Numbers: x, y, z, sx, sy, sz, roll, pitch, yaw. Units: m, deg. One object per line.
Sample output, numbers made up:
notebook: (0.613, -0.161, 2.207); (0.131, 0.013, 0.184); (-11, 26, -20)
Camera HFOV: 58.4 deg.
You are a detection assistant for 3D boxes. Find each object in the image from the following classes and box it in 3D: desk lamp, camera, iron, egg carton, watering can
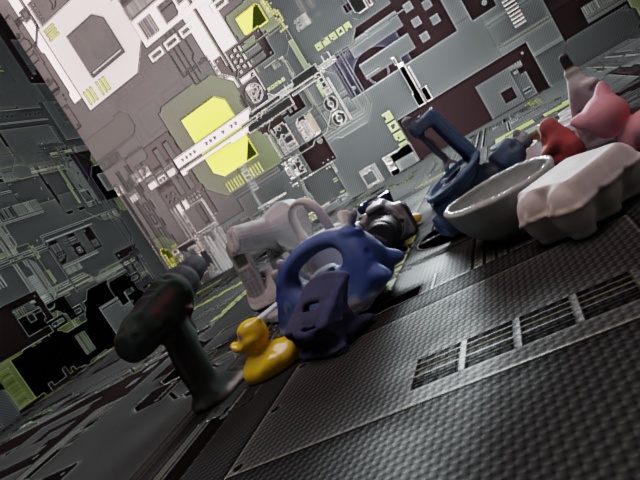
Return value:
desk lamp: (-0.091, 0.038, 1.217); (0.204, 0.213, 0.117); (-36, 8, -37)
camera: (0.120, -0.023, 1.212); (0.143, 0.101, 0.137); (-29, 6, 22)
iron: (0.000, 0.059, 0.932); (0.257, 0.141, 0.119); (-28, 7, 27)
egg carton: (0.309, -0.056, 0.680); (0.150, 0.069, 0.107); (-34, 6, -23)
watering can: (0.009, 0.005, 1.090); (0.100, 0.194, 0.173); (-28, 7, 29)

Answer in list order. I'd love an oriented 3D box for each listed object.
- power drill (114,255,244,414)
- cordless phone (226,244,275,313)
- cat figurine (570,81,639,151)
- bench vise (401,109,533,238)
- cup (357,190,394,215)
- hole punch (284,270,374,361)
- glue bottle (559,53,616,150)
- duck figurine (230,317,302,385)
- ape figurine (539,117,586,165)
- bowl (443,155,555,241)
power drill: (-0.203, 0.148, 0.891); (0.075, 0.208, 0.230); (-28, 7, 29)
cordless phone: (-0.134, 0.065, 1.356); (0.147, 0.185, 0.094); (-30, 6, 16)
cat figurine: (0.433, -0.176, 0.816); (0.067, 0.118, 0.127); (-35, 7, -35)
bench vise: (0.245, -0.141, 0.976); (0.208, 0.220, 0.121); (-33, 6, -16)
cup: (0.150, -0.063, 1.425); (0.092, 0.095, 0.117); (-32, 6, -5)
hole punch: (0.003, 0.103, 0.792); (0.101, 0.091, 0.108); (-36, 8, -38)
glue bottle: (0.458, -0.244, 0.987); (0.037, 0.173, 0.078); (-35, 7, -32)
duck figurine: (-0.083, 0.153, 0.844); (0.104, 0.086, 0.077); (-30, 6, 12)
ape figurine: (0.417, -0.174, 1.006); (0.078, 0.092, 0.076); (-32, 6, -6)
bowl: (0.263, -0.047, 0.806); (0.167, 0.075, 0.167); (-31, 6, 4)
